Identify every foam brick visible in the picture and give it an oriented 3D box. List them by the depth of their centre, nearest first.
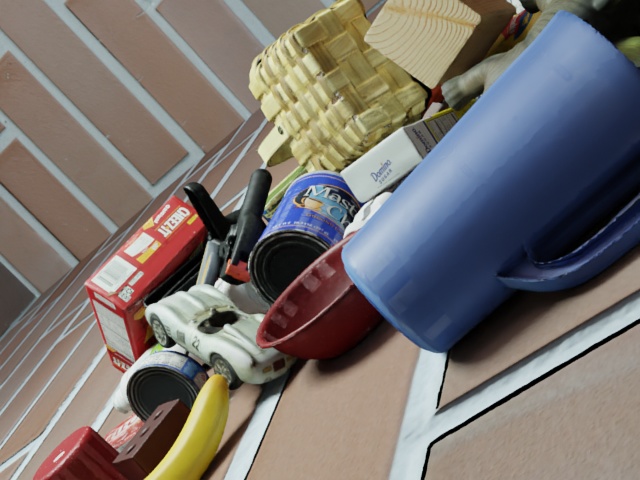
[{"bbox_3d":[-0.152,0.202,1.030,0.053,0.051,0.078,-26,21,53],"label":"foam brick"}]

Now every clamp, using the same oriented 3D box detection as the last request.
[{"bbox_3d":[-0.082,-0.010,1.181,0.171,0.039,0.120,-111,38,-70],"label":"clamp"},{"bbox_3d":[-0.128,0.015,1.301,0.209,0.036,0.165,7,-69,-61],"label":"clamp"}]

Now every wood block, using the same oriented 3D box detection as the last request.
[{"bbox_3d":[0.135,-0.234,1.149,0.090,0.091,0.205,-55,-9,23],"label":"wood block"}]

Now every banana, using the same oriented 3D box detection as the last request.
[{"bbox_3d":[-0.142,0.206,0.963,0.197,0.070,0.037,-42,-19,-19],"label":"banana"}]

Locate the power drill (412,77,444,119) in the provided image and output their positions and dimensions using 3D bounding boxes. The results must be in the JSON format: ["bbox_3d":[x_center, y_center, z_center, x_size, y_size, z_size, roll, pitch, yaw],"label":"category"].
[{"bbox_3d":[0.130,-0.197,1.350,0.187,0.057,0.185,-50,-10,-44],"label":"power drill"}]

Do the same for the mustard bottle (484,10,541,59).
[{"bbox_3d":[0.242,-0.237,1.248,0.192,0.058,0.096,-27,22,50],"label":"mustard bottle"}]

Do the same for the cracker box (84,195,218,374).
[{"bbox_3d":[-0.205,0.070,1.366,0.164,0.072,0.214,-49,-21,-27],"label":"cracker box"}]

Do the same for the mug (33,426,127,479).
[{"bbox_3d":[-0.240,0.245,1.092,0.093,0.081,0.117,-48,13,-20],"label":"mug"}]

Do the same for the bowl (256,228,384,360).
[{"bbox_3d":[0.018,0.057,0.973,0.162,0.055,0.162,-41,12,11],"label":"bowl"}]

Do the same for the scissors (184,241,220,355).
[{"bbox_3d":[-0.139,0.097,1.183,0.096,0.016,0.201,143,140,-73],"label":"scissors"}]

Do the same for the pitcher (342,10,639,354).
[{"bbox_3d":[0.138,-0.029,0.758,0.243,0.145,0.149,-45,0,8],"label":"pitcher"}]

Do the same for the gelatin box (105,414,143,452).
[{"bbox_3d":[-0.215,0.226,1.197,0.089,0.030,0.073,-38,13,23],"label":"gelatin box"}]

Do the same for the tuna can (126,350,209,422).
[{"bbox_3d":[-0.156,0.158,1.111,0.086,0.086,0.033,-36,12,30],"label":"tuna can"}]

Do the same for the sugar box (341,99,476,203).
[{"bbox_3d":[0.105,-0.095,1.122,0.093,0.048,0.175,-35,-2,36],"label":"sugar box"}]

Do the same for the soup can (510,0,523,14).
[{"bbox_3d":[0.291,-0.315,1.334,0.068,0.068,0.102,-46,12,-15],"label":"soup can"}]

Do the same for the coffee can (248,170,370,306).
[{"bbox_3d":[-0.007,0.001,1.128,0.103,0.102,0.140,-36,14,29],"label":"coffee can"}]

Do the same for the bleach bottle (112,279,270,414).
[{"bbox_3d":[-0.158,0.124,1.290,0.251,0.068,0.102,-41,11,20],"label":"bleach bottle"}]

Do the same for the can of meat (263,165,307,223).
[{"bbox_3d":[-0.017,-0.042,1.347,0.102,0.084,0.057,-42,12,4],"label":"can of meat"}]
